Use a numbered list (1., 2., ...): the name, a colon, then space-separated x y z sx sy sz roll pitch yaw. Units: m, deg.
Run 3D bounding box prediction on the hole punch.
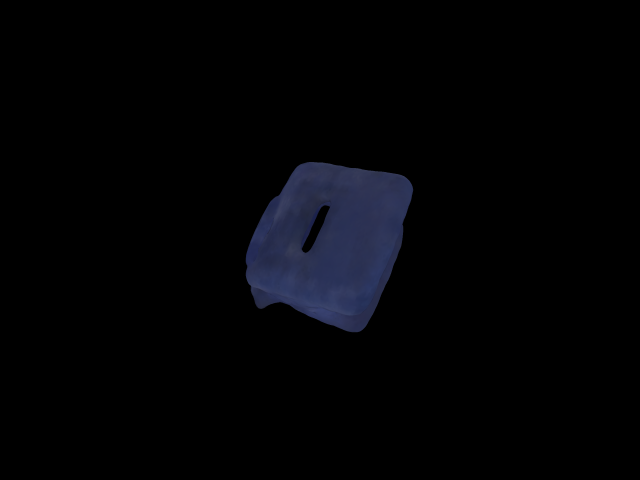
1. hole punch: 0.004 0.001 0.400 0.101 0.091 0.109 21 72 7
